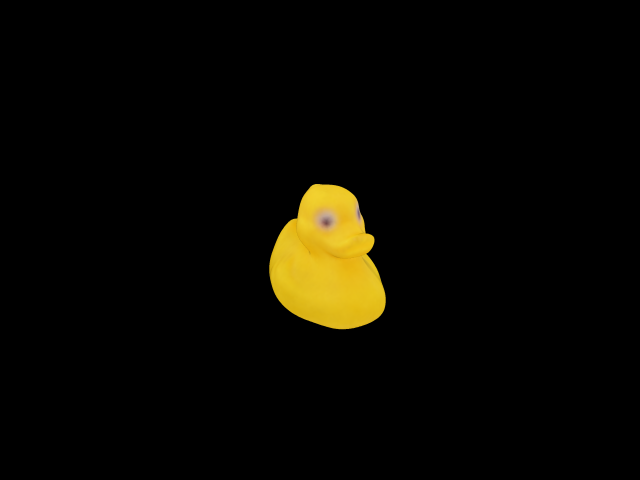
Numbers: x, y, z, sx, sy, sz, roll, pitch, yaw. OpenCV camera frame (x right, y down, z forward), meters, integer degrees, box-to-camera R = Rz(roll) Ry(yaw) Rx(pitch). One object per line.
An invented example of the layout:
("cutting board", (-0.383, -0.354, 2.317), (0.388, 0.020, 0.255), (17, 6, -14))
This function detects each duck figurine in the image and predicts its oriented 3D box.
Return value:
("duck figurine", (0.004, 0.001, 0.400), (0.078, 0.086, 0.104), (-15, 30, -28))
